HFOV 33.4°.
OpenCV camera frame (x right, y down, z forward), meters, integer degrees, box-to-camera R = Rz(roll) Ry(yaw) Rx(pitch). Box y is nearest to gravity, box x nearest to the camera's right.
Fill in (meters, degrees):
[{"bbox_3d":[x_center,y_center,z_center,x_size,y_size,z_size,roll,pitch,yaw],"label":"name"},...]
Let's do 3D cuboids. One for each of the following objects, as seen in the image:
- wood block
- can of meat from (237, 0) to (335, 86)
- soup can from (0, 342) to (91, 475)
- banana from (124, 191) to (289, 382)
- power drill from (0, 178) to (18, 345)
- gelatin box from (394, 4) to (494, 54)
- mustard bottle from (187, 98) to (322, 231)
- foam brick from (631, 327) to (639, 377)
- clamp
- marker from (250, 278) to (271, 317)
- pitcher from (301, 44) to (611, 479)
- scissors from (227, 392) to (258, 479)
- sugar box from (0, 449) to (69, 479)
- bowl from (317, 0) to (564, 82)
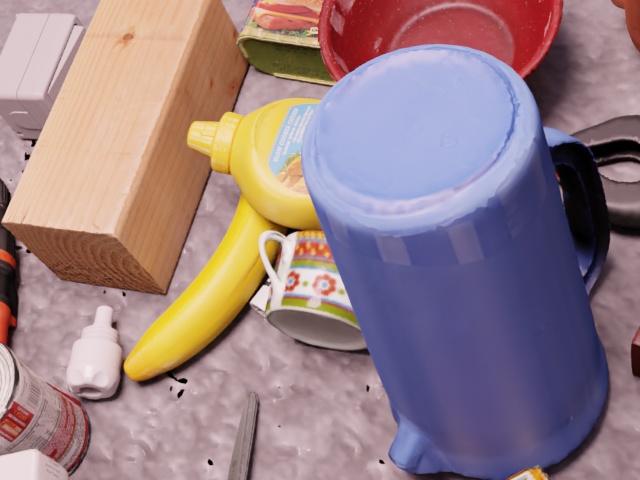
[{"bbox_3d":[-0.132,-0.076,0.762,0.091,0.090,0.206,7,64,21],"label":"wood block"},{"bbox_3d":[-0.002,-0.166,0.795,0.102,0.057,0.084,12,68,23],"label":"can of meat"},{"bbox_3d":[-0.196,0.110,0.668,0.068,0.102,0.068,-7,60,12],"label":"soup can"},{"bbox_3d":[-0.064,0.013,0.725,0.070,0.037,0.197,3,58,42],"label":"banana"},{"bbox_3d":[-0.308,0.044,0.765,0.188,0.057,0.184,-12,59,10],"label":"power drill"},{"bbox_3d":[0.092,-0.147,0.770,0.073,0.030,0.089,-1,64,17],"label":"gelatin box"},{"bbox_3d":[0.007,-0.046,0.694,0.191,0.058,0.096,15,54,7],"label":"mustard bottle"},{"bbox_3d":[0.217,0.046,0.610,0.053,0.051,0.078,22,69,25],"label":"foam brick"},{"bbox_3d":[0.224,-0.029,0.660,0.172,0.039,0.120,2,57,22],"label":"clamp"},{"bbox_3d":[-0.005,0.001,0.722,0.020,0.020,0.121,28,72,28],"label":"marker"},{"bbox_3d":[0.081,0.010,0.559,0.145,0.242,0.149,-8,53,14],"label":"pitcher"},{"bbox_3d":[-0.045,0.178,0.612,0.096,0.016,0.201,-14,51,51],"label":"scissors"},{"bbox_3d":[-0.195,0.213,0.600,0.093,0.048,0.176,-14,53,15],"label":"sugar box"},{"bbox_3d":[0.083,-0.138,0.717,0.162,0.055,0.162,-7,63,14],"label":"bowl"}]
